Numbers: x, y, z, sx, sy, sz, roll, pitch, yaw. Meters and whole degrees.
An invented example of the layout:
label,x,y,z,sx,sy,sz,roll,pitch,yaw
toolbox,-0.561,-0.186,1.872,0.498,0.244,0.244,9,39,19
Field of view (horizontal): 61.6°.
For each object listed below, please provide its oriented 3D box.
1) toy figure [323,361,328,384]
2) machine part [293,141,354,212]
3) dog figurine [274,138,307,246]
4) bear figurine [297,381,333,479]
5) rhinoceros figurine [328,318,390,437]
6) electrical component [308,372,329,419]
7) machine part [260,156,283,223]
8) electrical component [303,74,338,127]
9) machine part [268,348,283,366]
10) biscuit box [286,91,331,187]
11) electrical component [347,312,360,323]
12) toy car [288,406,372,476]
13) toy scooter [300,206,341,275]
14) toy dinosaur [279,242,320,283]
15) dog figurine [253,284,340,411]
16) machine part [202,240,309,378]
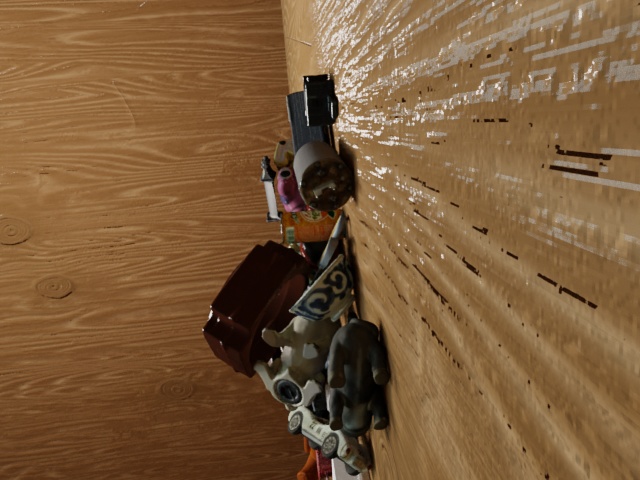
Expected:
label,x,y,z,sx,sy,sz,roll,pitch,yaw
toy figure,0.030,0.281,1.089,0.064,0.058,0.154,3,-105,-64
machine part,0.002,-0.100,0.807,0.243,0.079,0.079,-104,9,-71
dog figurine,-0.034,-0.091,1.179,0.192,0.108,0.219,-101,4,-46
bear figurine,-0.008,0.408,1.154,0.195,0.120,0.132,67,-156,-10
rhinoceros figurine,0.040,0.181,0.675,0.112,0.073,0.190,-102,8,-50
electrical component,-0.016,0.317,1.070,0.134,0.058,0.115,115,140,-67
machine part,-0.106,-0.108,1.155,0.084,0.039,0.138,-119,20,-71
electrical component,0.000,-0.224,0.882,0.119,0.048,0.074,-99,4,-59
machine part,-0.060,0.231,1.210,0.179,0.056,0.179,-6,82,54
biscuit box,-0.014,-0.170,0.969,0.059,0.063,0.202,49,-149,-66
electrical component,0.055,0.153,0.799,0.094,0.021,0.063,-103,8,-58
toy car,0.012,0.335,0.908,0.073,0.056,0.202,44,159,-25
toy scooter,-0.002,-0.003,1.038,0.135,0.075,0.184,90,176,-54
toy dinosaur,-0.028,0.098,1.197,0.131,0.192,0.405,-51,-6,12
dog figurine,-0.012,0.177,0.923,0.190,0.121,0.172,-39,-30,-57
machine part,-0.104,0.116,0.915,0.201,0.087,0.200,-54,-19,-25
